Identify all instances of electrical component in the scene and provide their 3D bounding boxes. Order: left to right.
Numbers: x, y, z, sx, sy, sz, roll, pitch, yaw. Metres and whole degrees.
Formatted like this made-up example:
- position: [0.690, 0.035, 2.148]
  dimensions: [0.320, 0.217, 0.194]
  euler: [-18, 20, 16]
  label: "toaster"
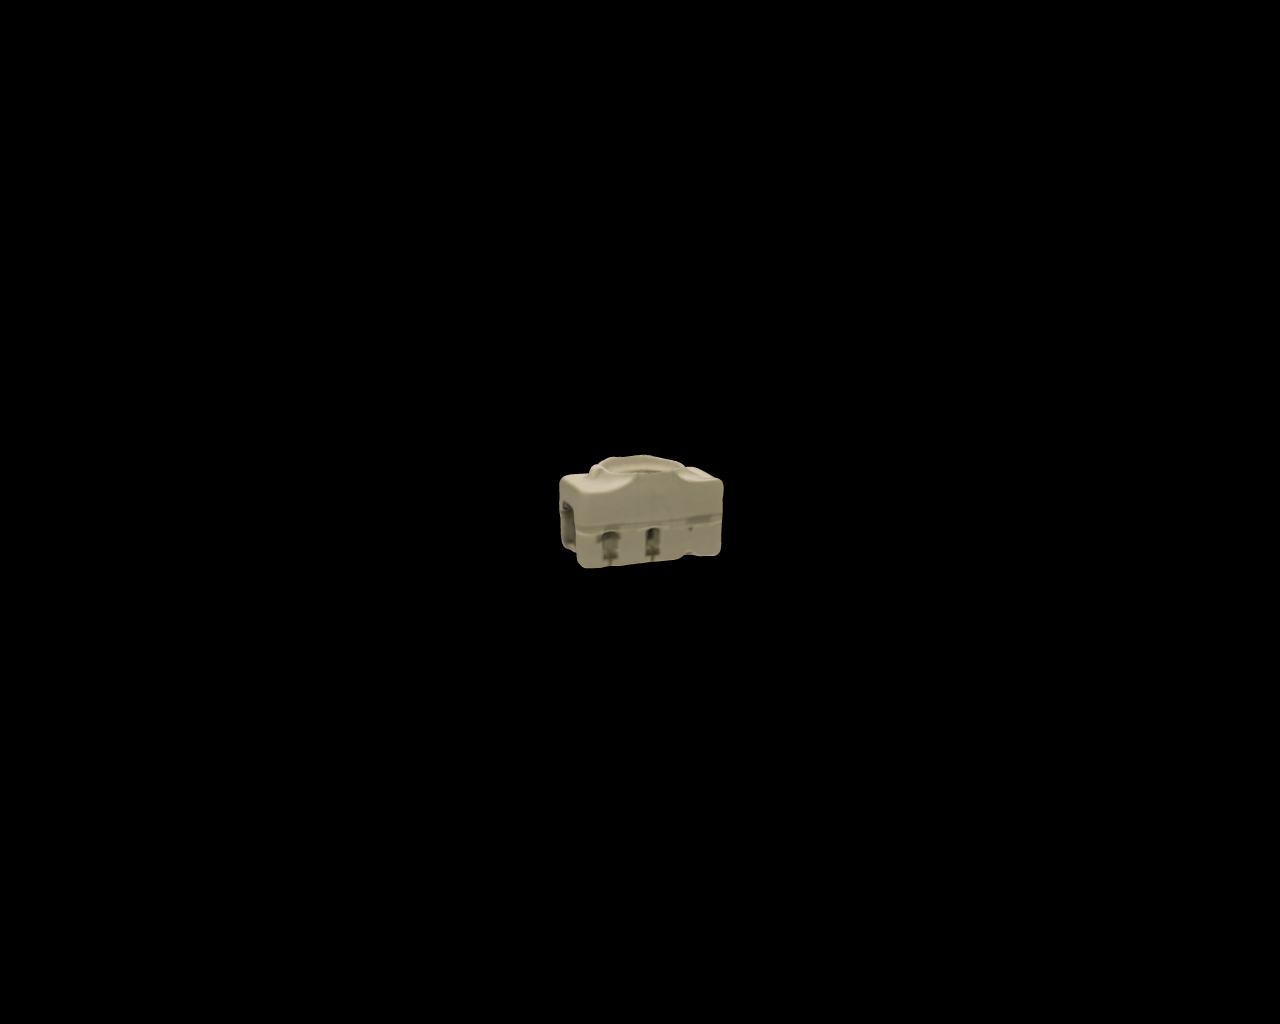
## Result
- position: [0.001, -0.003, 0.650]
  dimensions: [0.090, 0.055, 0.050]
  euler: [-5, 16, -18]
  label: "electrical component"
